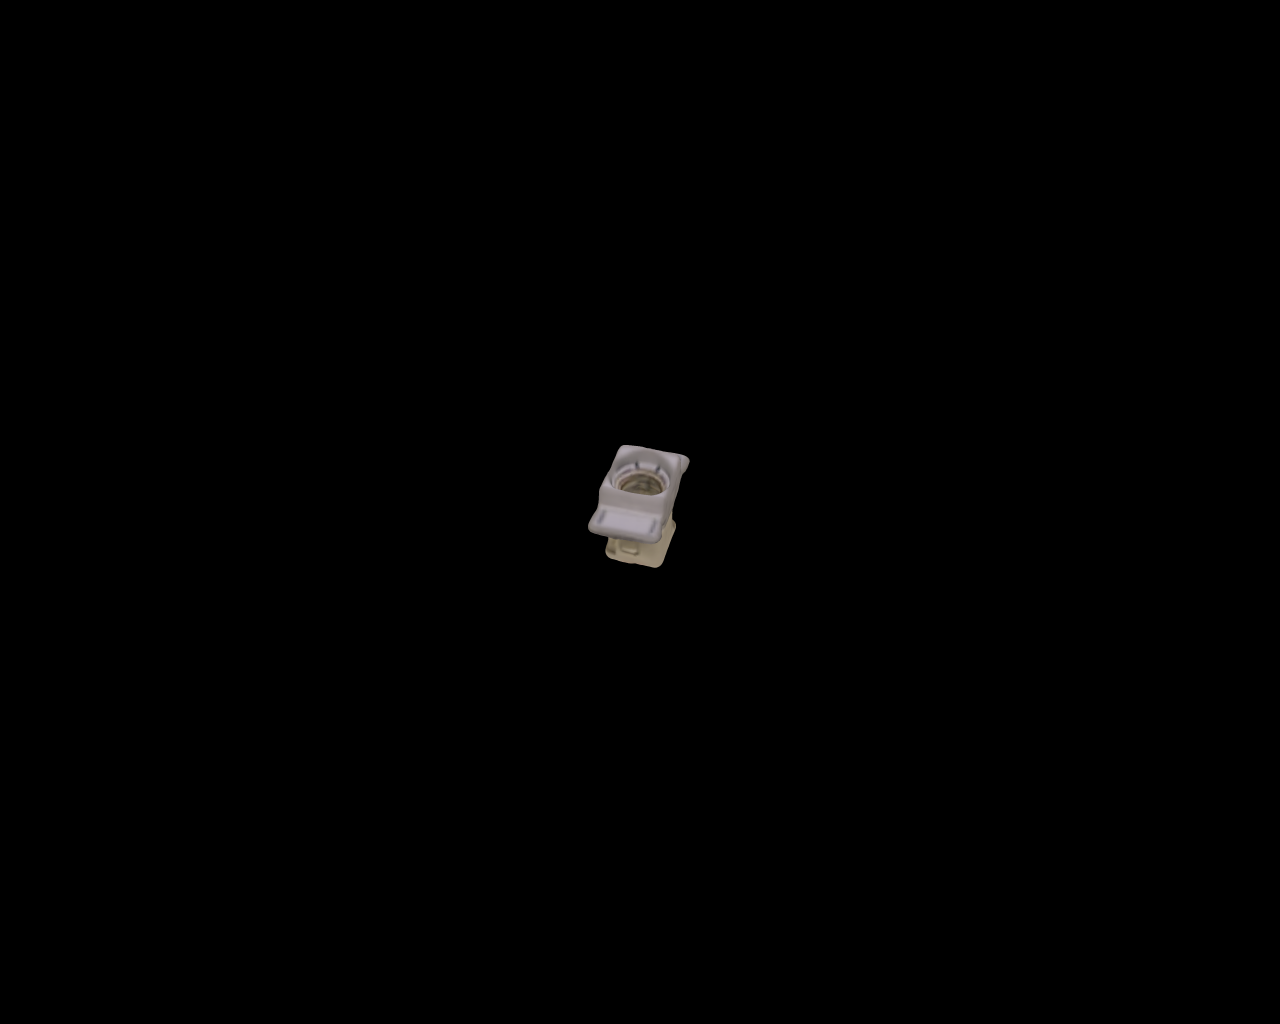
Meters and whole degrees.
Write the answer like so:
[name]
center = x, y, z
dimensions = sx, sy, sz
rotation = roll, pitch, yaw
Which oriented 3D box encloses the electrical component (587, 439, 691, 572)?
[electrical component]
center = 0.001, -0.003, 0.650
dimensions = 0.042, 0.063, 0.081
rotation = 11, 43, 12
